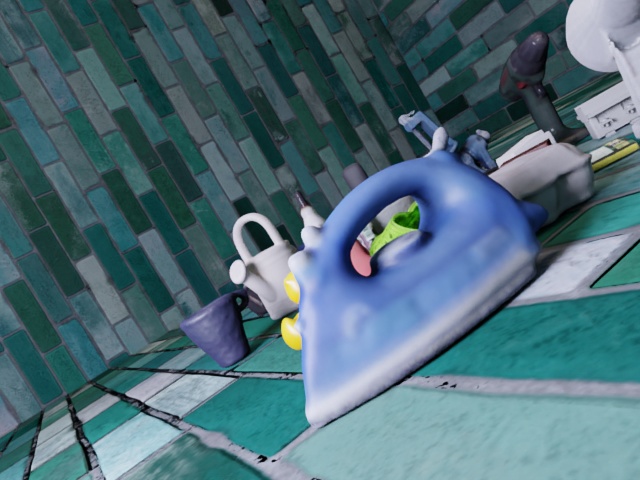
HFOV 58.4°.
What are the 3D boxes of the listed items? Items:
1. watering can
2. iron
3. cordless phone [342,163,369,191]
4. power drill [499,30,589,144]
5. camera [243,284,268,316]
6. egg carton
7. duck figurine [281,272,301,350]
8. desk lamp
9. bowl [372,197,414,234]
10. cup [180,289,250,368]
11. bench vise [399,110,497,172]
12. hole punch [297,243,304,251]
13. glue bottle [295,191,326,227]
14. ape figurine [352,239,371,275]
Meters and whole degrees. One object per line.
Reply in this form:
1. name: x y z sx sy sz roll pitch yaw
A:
1. watering can: -0.094 0.041 1.048 0.101 0.194 0.173 -30 3 12
2. iron: 0.058 0.013 0.457 0.259 0.141 0.118 -32 3 -29
3. cordless phone: 0.083 -0.074 1.334 0.147 0.185 0.094 -30 3 11
4. power drill: 0.415 -0.269 1.074 0.075 0.208 0.229 -30 3 1
5. camera: -0.111 0.097 1.189 0.143 0.101 0.137 -29 3 33
6. egg carton: 0.213 -0.045 0.615 0.150 0.069 0.107 -31 3 -12
7. duck figurine: -0.014 0.075 0.693 0.105 0.086 0.077 -33 4 -41
8. desk lamp: 0.392 -0.238 0.692 0.117 0.213 0.203 -30 3 18
9. bowl: 0.138 -0.034 1.180 0.167 0.075 0.167 -30 3 2
10. cup: -0.138 0.135 0.861 0.118 0.095 0.091 -33 4 -42
11. bench vise: 0.278 -0.206 1.290 0.208 0.220 0.121 -32 4 -33
12. hole punch: 0.019 0.024 1.234 0.108 0.091 0.101 -29 3 30
13. glue bottle: 0.008 0.003 0.856 0.037 0.173 0.078 -30 3 14
14. ape figurine: 0.050 0.037 0.643 0.077 0.092 0.076 -29 3 31
